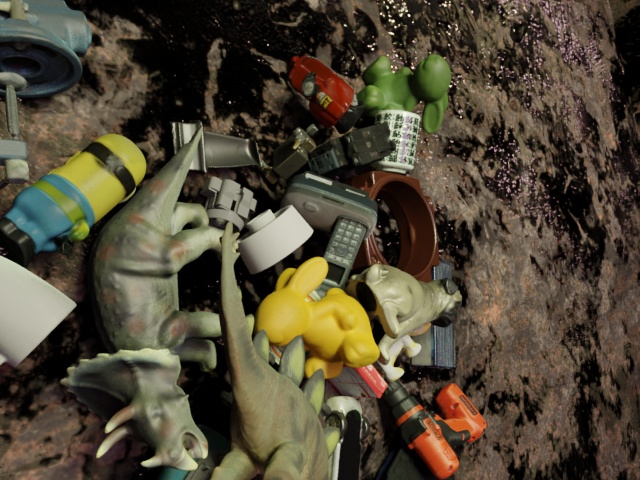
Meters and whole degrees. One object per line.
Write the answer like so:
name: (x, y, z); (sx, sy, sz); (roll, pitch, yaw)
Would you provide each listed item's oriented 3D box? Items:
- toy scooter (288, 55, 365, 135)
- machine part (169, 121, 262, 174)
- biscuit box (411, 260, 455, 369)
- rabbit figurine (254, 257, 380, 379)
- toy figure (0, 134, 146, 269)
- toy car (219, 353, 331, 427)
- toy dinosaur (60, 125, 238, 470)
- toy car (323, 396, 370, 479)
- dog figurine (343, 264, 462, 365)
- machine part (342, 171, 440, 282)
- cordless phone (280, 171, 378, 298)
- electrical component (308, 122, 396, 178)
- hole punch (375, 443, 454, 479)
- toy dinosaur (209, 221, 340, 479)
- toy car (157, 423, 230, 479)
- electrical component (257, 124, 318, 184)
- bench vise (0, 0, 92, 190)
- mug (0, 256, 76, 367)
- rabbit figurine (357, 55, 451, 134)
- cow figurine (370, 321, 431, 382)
toy scooter: (0.003, -0.246, 0.881); (0.135, 0.075, 0.184); (37, 21, -16)
machine part: (-0.147, -0.129, 0.763); (0.139, 0.039, 0.084); (1, 74, -41)
biscuit box: (0.212, 0.138, 1.015); (0.062, 0.059, 0.202); (16, 70, -39)
rabbit figurine: (-0.014, 0.107, 0.744); (0.173, 0.122, 0.162); (13, 66, -38)
toy figure: (-0.269, -0.048, 0.596); (0.180, 0.089, 0.082); (-50, 119, -40)
toy car: (-0.061, 0.227, 0.748); (0.202, 0.053, 0.089); (47, 63, -29)
toy dinosaur: (-0.200, 0.052, 0.626); (0.192, 0.131, 0.404); (0, 74, -43)
toy car: (0.031, 0.338, 0.806); (0.073, 0.056, 0.201); (23, 66, -45)
dog figurine: (0.145, 0.080, 0.841); (0.190, 0.172, 0.121); (-25, 54, -25)
machine part: (0.120, -0.014, 0.949); (0.201, 0.087, 0.201); (3, 80, -43)
cordless phone: (-0.002, -0.003, 0.836); (0.147, 0.089, 0.184); (19, 108, -4)
electrical component: (0.043, -0.141, 0.888); (0.134, 0.115, 0.058); (-26, 94, -43)
hole punch: (0.142, 0.414, 0.882); (0.116, 0.092, 0.142); (39, 55, 5)
toy dinosaur: (-0.051, 0.216, 0.608); (0.199, 0.105, 0.470); (-72, 153, -61)
toy car: (-0.139, 0.302, 0.626); (0.109, 0.103, 0.162); (48, 50, -22)
electrical component: (-0.049, -0.132, 0.819); (0.045, 0.102, 0.078); (38, 32, -33)
bench vise: (-0.342, -0.172, 0.539); (0.223, 0.129, 0.240); (-2, 75, -43)
mug: (-0.323, 0.070, 0.533); (0.107, 0.081, 0.109); (46, 58, -11)
rabbit figurine: (0.172, -0.269, 0.997); (0.159, 0.170, 0.121); (43, 55, -26)
cow figurine: (0.124, 0.162, 0.927); (0.167, 0.068, 0.098); (-42, 102, -41)
